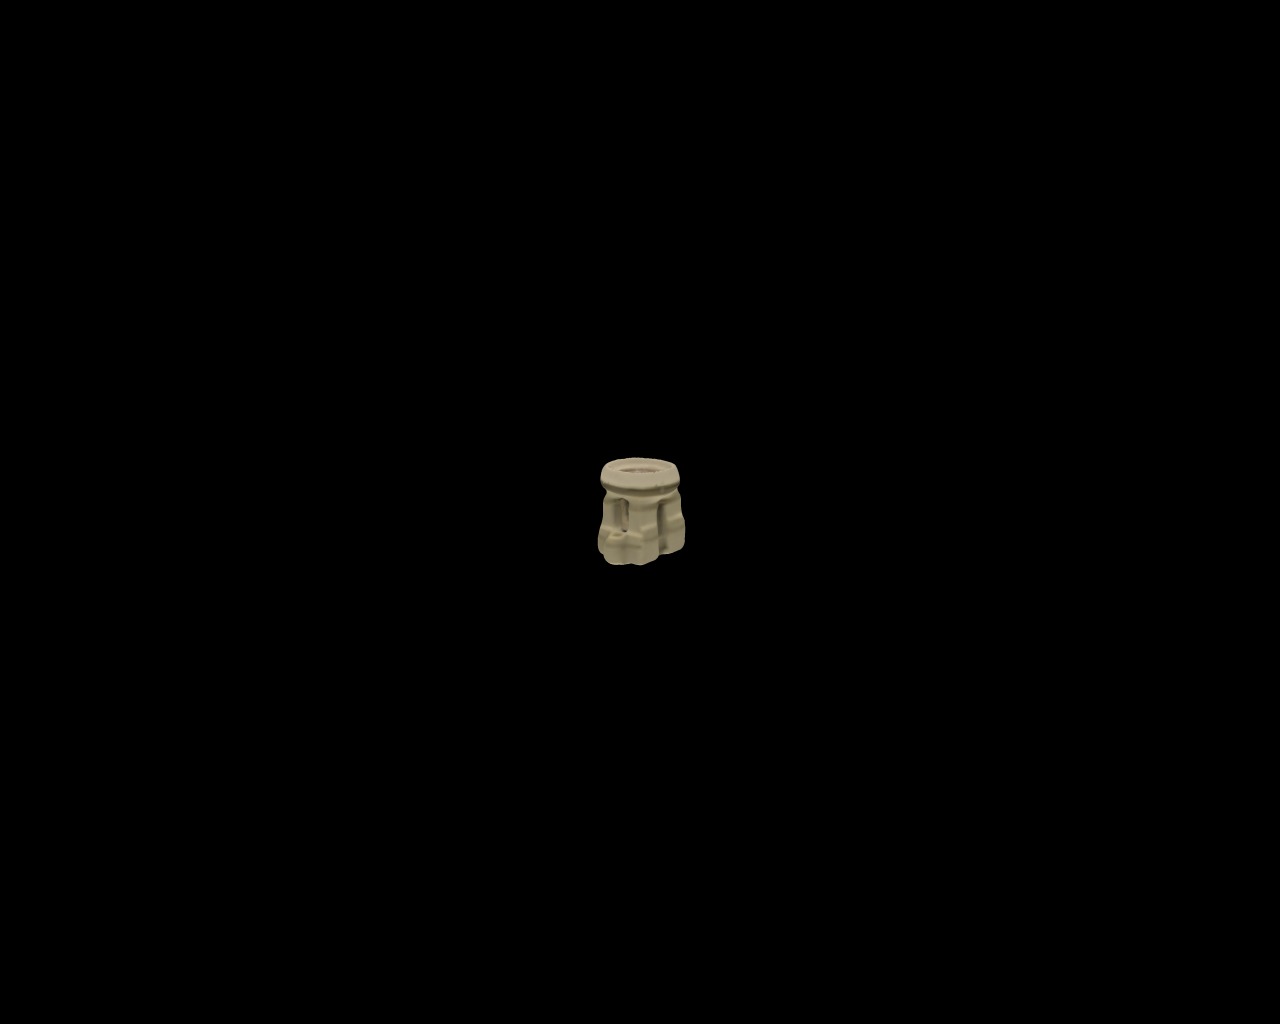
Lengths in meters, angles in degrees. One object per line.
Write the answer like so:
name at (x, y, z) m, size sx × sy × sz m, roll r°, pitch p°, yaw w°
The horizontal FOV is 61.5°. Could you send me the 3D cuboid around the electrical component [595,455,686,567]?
electrical component at (0.001, -0.003, 0.650) m, size 0.048 × 0.055 × 0.066 m, roll 14°, pitch 22°, yaw 38°
